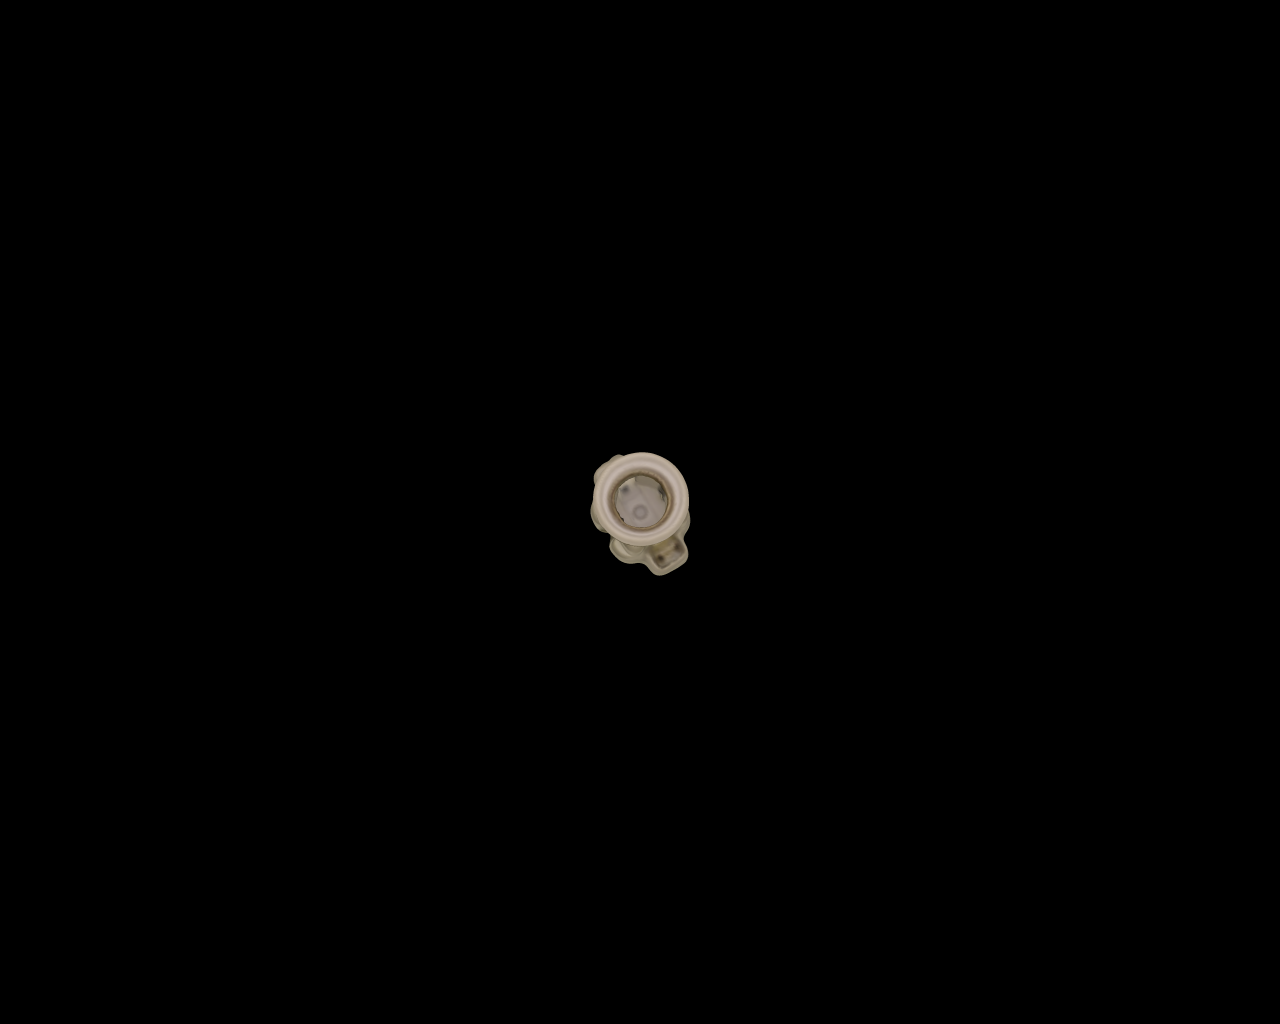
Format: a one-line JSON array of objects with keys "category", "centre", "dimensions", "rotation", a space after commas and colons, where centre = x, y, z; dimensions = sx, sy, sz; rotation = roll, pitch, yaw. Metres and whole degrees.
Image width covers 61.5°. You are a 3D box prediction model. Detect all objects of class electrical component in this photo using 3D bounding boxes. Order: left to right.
[{"category": "electrical component", "centre": [0.001, -0.003, 0.650], "dimensions": [0.058, 0.078, 0.057], "rotation": [-31, -11, -7]}]
